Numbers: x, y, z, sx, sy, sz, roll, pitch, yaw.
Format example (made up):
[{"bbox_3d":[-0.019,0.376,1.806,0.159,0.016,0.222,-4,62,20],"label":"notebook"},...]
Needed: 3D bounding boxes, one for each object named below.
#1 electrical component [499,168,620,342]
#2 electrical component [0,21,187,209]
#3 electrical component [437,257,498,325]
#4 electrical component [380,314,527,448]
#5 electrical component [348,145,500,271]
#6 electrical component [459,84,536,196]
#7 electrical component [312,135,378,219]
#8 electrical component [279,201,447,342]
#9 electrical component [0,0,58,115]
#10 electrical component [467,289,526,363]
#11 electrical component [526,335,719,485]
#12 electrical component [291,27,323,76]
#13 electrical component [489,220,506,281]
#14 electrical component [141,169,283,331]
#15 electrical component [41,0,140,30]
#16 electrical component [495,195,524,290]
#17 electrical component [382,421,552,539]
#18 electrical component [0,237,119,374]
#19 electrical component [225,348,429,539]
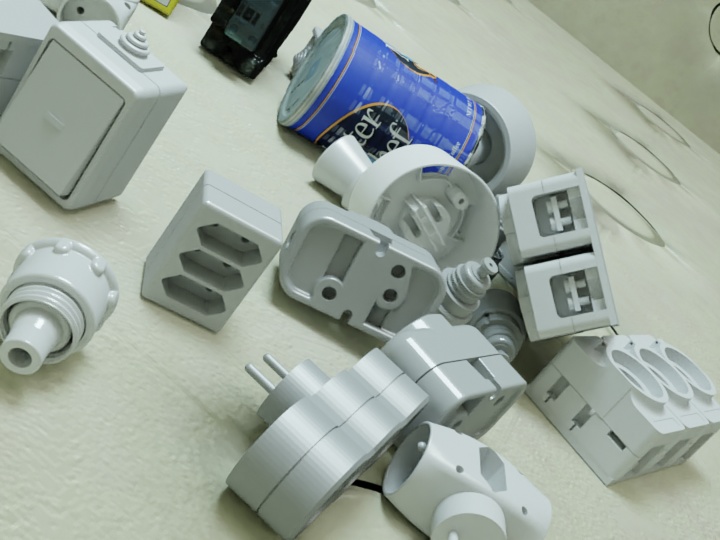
[{"bbox_3d":[0.150,-0.005,0.798,0.186,0.060,0.105,13,65,-76],"label":"electrical component"},{"bbox_3d":[-0.144,-0.088,0.573,0.062,0.096,0.061,40,23,7],"label":"electrical component"},{"bbox_3d":[0.059,0.018,0.707,0.040,0.078,0.040,30,38,-26],"label":"electrical component"},{"bbox_3d":[0.045,0.065,0.618,0.059,0.053,0.095,48,24,23],"label":"electrical component"},{"bbox_3d":[0.043,-0.036,0.758,0.099,0.099,0.064,20,22,-37],"label":"electrical component"},{"bbox_3d":[0.099,-0.113,0.977,0.108,0.108,0.060,44,29,15],"label":"electrical component"},{"bbox_3d":[-0.002,-0.068,0.815,0.055,0.045,0.045,44,23,14],"label":"electrical component"},{"bbox_3d":[0.000,0.000,0.658,0.095,0.053,0.059,26,12,-11],"label":"electrical component"},{"bbox_3d":[-0.253,-0.133,0.544,0.105,0.060,0.186,47,24,21],"label":"electrical component"},{"bbox_3d":[0.096,0.044,0.753,0.040,0.040,0.078,33,23,-12],"label":"electrical component"},{"bbox_3d":[0.201,0.095,0.785,0.150,0.061,0.089,4,40,-54],"label":"electrical component"},{"bbox_3d":[-0.013,-0.166,0.979,0.100,0.048,0.099,27,25,-24],"label":"electrical component"},{"bbox_3d":[0.089,-0.011,0.820,0.048,0.062,0.048,32,23,-15],"label":"electrical component"},{"bbox_3d":[-0.079,-0.020,0.579,0.047,0.065,0.076,29,24,-22],"label":"electrical component"},{"bbox_3d":[-0.201,-0.195,0.761,0.079,0.044,0.077,30,24,-16],"label":"electrical component"},{"bbox_3d":[0.152,-0.021,0.951,0.099,0.048,0.100,49,25,23],"label":"electrical component"},{"bbox_3d":[0.053,0.123,0.534,0.077,0.043,0.079,34,22,-11],"label":"electrical component"},{"bbox_3d":[-0.133,0.019,0.456,0.048,0.048,0.062,33,30,-13],"label":"electrical component"},{"bbox_3d":[-0.024,0.068,0.513,0.074,0.052,0.138,42,23,10],"label":"electrical component"}]
